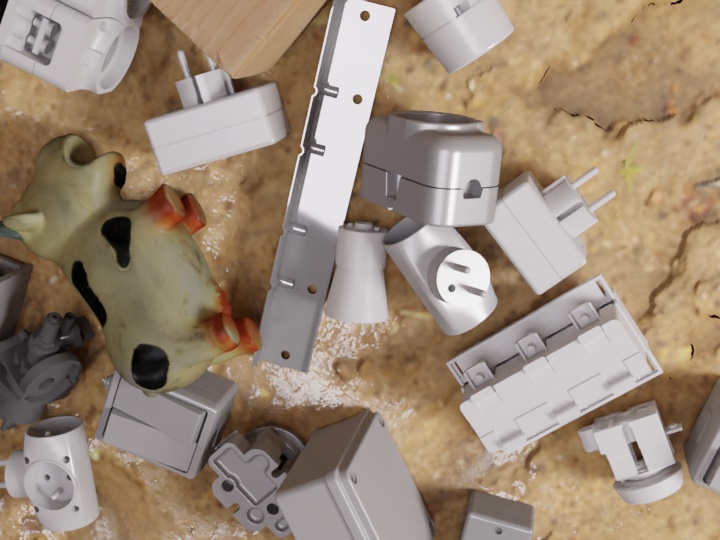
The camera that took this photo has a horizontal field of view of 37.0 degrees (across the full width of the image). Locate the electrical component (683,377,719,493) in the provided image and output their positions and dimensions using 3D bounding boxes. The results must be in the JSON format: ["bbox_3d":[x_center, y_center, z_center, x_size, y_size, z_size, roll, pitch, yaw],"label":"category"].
[{"bbox_3d":[0.271,0.122,0.705,0.096,0.061,0.061,22,108,4],"label":"electrical component"}]

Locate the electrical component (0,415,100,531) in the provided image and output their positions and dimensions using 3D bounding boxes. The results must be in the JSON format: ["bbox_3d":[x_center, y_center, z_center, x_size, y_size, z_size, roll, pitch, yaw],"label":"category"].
[{"bbox_3d":[-0.244,0.156,0.823,0.079,0.044,0.077,-3,104,12],"label":"electrical component"}]

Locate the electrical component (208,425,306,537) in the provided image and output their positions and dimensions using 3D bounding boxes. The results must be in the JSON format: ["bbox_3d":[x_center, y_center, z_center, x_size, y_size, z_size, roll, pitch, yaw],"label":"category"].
[{"bbox_3d":[-0.068,0.147,0.780,0.058,0.057,0.078,-42,94,18],"label":"electrical component"}]

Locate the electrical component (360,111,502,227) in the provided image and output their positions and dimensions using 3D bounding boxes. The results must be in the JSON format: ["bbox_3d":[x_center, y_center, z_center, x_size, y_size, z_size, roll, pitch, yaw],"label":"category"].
[{"bbox_3d":[0.044,-0.067,0.679,0.054,0.095,0.059,-5,109,-31],"label":"electrical component"}]

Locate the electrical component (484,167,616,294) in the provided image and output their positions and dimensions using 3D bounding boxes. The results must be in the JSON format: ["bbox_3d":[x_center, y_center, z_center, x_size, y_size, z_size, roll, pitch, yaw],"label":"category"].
[{"bbox_3d":[0.128,-0.036,0.697,0.077,0.047,0.065,-36,96,18],"label":"electrical component"}]

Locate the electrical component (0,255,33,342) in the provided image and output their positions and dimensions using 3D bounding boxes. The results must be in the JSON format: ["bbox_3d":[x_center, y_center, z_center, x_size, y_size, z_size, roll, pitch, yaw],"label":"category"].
[{"bbox_3d":[-0.313,0.081,0.784,0.060,0.105,0.186,22,108,4],"label":"electrical component"}]

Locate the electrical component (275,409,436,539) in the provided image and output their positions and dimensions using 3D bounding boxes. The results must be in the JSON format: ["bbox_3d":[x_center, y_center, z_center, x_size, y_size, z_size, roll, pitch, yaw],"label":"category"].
[{"bbox_3d":[0.000,0.170,0.746,0.056,0.108,0.108,-22,100,18],"label":"electrical component"}]

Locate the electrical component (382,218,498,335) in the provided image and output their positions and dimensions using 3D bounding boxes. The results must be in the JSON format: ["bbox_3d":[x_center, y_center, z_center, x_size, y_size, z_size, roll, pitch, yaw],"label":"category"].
[{"bbox_3d":[0.059,0.003,0.699,0.043,0.079,0.077,-39,107,-11],"label":"electrical component"}]

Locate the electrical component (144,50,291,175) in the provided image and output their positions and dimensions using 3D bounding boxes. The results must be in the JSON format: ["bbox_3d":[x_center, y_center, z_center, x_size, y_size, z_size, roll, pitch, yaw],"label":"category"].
[{"bbox_3d":[-0.100,-0.113,0.720,0.083,0.047,0.075,-14,102,14],"label":"electrical component"}]

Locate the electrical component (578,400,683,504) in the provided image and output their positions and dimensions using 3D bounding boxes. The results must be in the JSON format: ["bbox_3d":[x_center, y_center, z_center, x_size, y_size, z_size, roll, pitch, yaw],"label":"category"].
[{"bbox_3d":[0.190,0.125,0.730,0.066,0.048,0.055,-21,93,16],"label":"electrical component"}]

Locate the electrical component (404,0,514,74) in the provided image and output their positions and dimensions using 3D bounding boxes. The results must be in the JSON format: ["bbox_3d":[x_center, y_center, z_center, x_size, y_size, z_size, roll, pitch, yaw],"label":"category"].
[{"bbox_3d":[0.063,-0.156,0.673,0.055,0.055,0.047,-32,101,17],"label":"electrical component"}]

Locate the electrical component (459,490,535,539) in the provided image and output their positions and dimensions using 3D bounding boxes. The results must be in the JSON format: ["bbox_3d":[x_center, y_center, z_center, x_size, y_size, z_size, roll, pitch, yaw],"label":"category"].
[{"bbox_3d":[0.089,0.213,0.757,0.047,0.075,0.083,14,107,7],"label":"electrical component"}]

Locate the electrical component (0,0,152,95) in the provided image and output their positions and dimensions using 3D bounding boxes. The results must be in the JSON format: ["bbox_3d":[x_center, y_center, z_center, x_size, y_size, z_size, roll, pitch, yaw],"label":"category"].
[{"bbox_3d":[-0.165,-0.195,0.688,0.062,0.089,0.150,27,108,3],"label":"electrical component"}]

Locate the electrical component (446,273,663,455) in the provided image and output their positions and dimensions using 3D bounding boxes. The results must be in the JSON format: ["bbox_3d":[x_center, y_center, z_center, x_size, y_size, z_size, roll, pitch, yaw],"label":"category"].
[{"bbox_3d":[0.128,0.069,0.717,0.121,0.063,0.078,-32,97,17],"label":"electrical component"}]

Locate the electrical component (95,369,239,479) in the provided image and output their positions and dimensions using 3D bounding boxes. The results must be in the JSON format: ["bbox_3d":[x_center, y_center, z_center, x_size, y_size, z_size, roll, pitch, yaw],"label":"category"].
[{"bbox_3d":[-0.147,0.101,0.780,0.096,0.061,0.061,22,108,4],"label":"electrical component"}]

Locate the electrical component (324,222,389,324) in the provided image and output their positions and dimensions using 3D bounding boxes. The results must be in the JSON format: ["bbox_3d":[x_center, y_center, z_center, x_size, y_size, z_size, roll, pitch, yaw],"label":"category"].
[{"bbox_3d":[0.000,0.000,0.735,0.044,0.044,0.065,7,102,9],"label":"electrical component"}]
